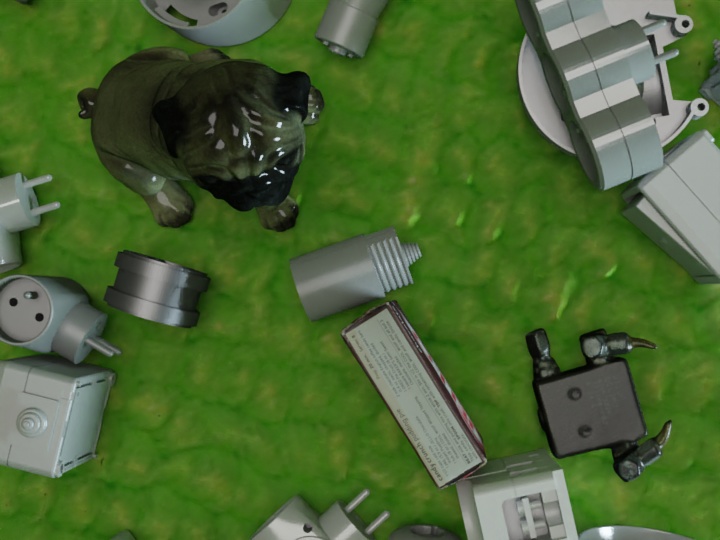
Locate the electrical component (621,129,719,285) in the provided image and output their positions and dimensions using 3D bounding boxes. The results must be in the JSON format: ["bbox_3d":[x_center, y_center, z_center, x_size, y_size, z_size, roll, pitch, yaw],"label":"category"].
[{"bbox_3d":[0.215,-0.030,0.672,0.061,0.062,0.096,-41,87,2],"label":"electrical component"}]

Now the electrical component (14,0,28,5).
[{"bbox_3d":[-0.239,-0.228,0.710,0.079,0.044,0.077,28,90,3],"label":"electrical component"}]

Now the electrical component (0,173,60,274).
[{"bbox_3d":[-0.237,-0.040,0.706,0.079,0.043,0.077,-17,87,2],"label":"electrical component"}]

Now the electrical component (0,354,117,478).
[{"bbox_3d":[-0.201,0.089,0.674,0.061,0.096,0.061,13,89,3],"label":"electrical component"}]

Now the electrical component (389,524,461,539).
[{"bbox_3d":[0.040,0.196,0.685,0.048,0.048,0.062,5,95,3],"label":"electrical component"}]

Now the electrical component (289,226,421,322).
[{"bbox_3d":[0.000,0.000,0.692,0.081,0.043,0.043,-19,88,3],"label":"electrical component"}]

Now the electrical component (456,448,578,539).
[{"bbox_3d":[0.104,0.194,0.658,0.062,0.089,0.150,-13,88,3],"label":"electrical component"}]

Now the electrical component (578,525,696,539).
[{"bbox_3d":[0.185,0.192,0.651,0.099,0.099,0.064,-7,94,3],"label":"electrical component"}]

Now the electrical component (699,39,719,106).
[{"bbox_3d":[0.264,-0.118,0.671,0.096,0.062,0.061,43,91,3],"label":"electrical component"}]

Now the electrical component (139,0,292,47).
[{"bbox_3d":[-0.098,-0.198,0.704,0.099,0.064,0.099,1,92,16],"label":"electrical component"}]

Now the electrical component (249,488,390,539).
[{"bbox_3d":[-0.017,0.174,0.688,0.079,0.044,0.077,-43,87,1],"label":"electrical component"}]

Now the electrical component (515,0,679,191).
[{"bbox_3d":[0.149,-0.123,0.633,0.074,0.052,0.138,-22,88,2],"label":"electrical component"}]

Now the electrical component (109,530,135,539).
[{"bbox_3d":[-0.154,0.226,0.685,0.062,0.061,0.096,-36,87,2],"label":"electrical component"}]

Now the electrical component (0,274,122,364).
[{"bbox_3d":[-0.188,0.034,0.684,0.079,0.077,0.043,30,90,3],"label":"electrical component"}]

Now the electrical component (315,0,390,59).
[{"bbox_3d":[-0.003,-0.171,0.699,0.044,0.044,0.065,24,95,3],"label":"electrical component"}]
